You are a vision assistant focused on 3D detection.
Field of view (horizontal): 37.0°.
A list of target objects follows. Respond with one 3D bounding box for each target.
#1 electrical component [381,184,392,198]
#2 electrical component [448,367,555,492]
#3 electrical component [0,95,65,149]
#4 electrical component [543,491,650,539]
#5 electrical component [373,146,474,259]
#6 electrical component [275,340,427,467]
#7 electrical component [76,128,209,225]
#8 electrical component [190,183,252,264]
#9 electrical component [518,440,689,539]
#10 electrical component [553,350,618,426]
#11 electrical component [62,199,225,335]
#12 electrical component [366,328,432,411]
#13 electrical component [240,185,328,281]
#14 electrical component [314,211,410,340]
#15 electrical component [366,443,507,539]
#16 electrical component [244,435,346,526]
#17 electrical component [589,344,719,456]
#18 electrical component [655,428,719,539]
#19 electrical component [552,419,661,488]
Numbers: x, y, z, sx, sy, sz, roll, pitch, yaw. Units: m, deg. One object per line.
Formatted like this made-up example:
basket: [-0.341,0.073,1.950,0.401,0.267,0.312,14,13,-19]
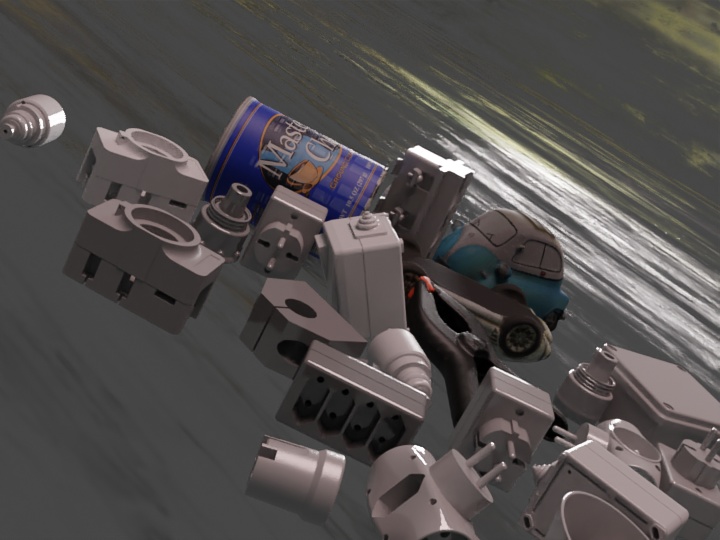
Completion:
electrical component: [0.055,-0.067,1.185,0.055,0.045,0.045,40,22,33]
electrical component: [0.095,0.115,0.719,0.047,0.065,0.076,26,18,-5]
electrical component: [-0.271,-0.119,0.873,0.040,0.040,0.078,28,18,0]
electrical component: [0.143,0.182,0.610,0.099,0.064,0.099,24,19,-9]
electrical component: [0.049,-0.049,1.007,0.063,0.121,0.079,28,18,11]
electrical component: [-0.003,0.082,0.701,0.083,0.047,0.075,27,18,-2]
electrical component: [-0.175,-0.077,0.871,0.089,0.055,0.050,17,21,-30]
electrical component: [-0.107,-0.039,0.852,0.048,0.062,0.048,25,26,-13]
electrical component: [0.154,0.156,0.698,0.096,0.061,0.061,37,20,26]
electrical component: [0.195,0.098,0.912,0.043,0.062,0.043,25,18,-9]
electrical component: [-0.144,-0.007,0.727,0.089,0.055,0.050,29,18,3]
electrical component: [0.033,0.075,0.779,0.040,0.040,0.078,18,21,-27]
electrical component: [-0.063,-0.021,0.863,0.047,0.065,0.076,26,19,-5]
electrical component: [0.000,0.000,0.839,0.061,0.096,0.061,-9,26,-7]
electrical component: [0.048,0.127,0.604,0.043,0.079,0.077,47,8,-29]
electrical component: [-0.036,0.113,0.586,0.046,0.040,0.040,20,19,-4]
electrical component: [0.262,0.125,0.943,0.109,0.056,0.108,17,21,-29]
electrical component: [0.251,0.155,0.815,0.047,0.076,0.065,26,19,-3]
electrical component: [0.181,0.139,0.808,0.079,0.044,0.077,27,18,-3]
